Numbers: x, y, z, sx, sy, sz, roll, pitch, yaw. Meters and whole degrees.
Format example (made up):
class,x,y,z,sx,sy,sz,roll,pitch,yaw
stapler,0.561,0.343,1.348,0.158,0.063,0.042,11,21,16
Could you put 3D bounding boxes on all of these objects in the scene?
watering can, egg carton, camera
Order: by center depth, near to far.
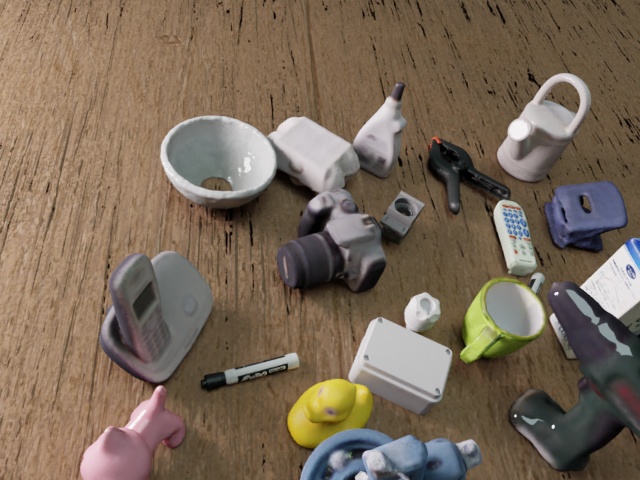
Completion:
class,x,y,z,sx,sy,sz,roll,pitch,yaw
camera,0.007,0.003,0.792,0.137,0.101,0.143,-16,58,-26
egg carton,-0.016,-0.131,0.912,0.150,0.069,0.107,32,51,10
watering can,0.396,-0.198,1.004,0.100,0.194,0.173,35,51,12

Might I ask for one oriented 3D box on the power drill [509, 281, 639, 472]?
class,x,y,z,sx,sy,sz,roll,pitch,yaw
power drill,0.315,0.181,0.670,0.076,0.208,0.229,-30,66,-33

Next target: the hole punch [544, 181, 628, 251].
class,x,y,z,sx,sy,sz,roll,pitch,yaw
hole punch,0.445,-0.045,0.965,0.101,0.091,0.108,10,50,-8

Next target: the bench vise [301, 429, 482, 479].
class,x,y,z,sx,sy,sz,roll,pitch,yaw
bench vise,0.071,0.220,0.560,0.208,0.220,0.121,-27,64,-32

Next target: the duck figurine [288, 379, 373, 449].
class,x,y,z,sx,sy,sz,roll,pitch,yaw
duck figurine,0.018,0.189,0.657,0.105,0.086,0.077,-14,58,-25

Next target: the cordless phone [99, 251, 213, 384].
class,x,y,z,sx,sy,sz,roll,pitch,yaw
cordless phone,-0.179,0.059,0.637,0.094,0.185,0.148,22,50,2

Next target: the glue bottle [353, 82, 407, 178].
class,x,y,z,sx,sy,sz,roll,pitch,yaw
glue bottle,0.104,-0.180,0.918,0.078,0.173,0.037,30,50,8

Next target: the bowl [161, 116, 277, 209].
class,x,y,z,sx,sy,sz,roll,pitch,yaw
bowl,-0.150,-0.102,0.847,0.167,0.075,0.167,8,51,-10

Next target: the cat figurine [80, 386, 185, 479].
class,x,y,z,sx,sy,sz,roll,pitch,yaw
cat figurine,-0.187,0.203,0.565,0.067,0.118,0.128,26,50,5

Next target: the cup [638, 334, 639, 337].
class,x,y,z,sx,sy,sz,roll,pitch,yaw
cup,0.488,0.136,0.830,0.118,0.095,0.091,-31,66,-33
